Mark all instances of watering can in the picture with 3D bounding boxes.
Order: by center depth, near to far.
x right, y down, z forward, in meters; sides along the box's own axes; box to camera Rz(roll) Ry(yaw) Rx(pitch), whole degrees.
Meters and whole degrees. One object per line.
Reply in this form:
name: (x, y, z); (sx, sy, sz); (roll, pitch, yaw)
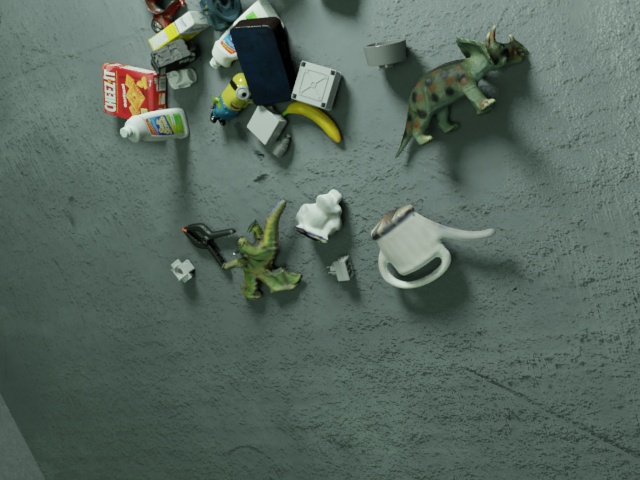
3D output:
watering can: (0.285, -0.003, 1.421); (0.342, 0.105, 0.224); (-38, 90, 31)

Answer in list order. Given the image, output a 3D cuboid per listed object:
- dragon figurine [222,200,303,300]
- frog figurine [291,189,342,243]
dragon figurine: (-0.160, 0.065, 1.676); (0.241, 0.125, 0.404); (40, 124, -14)
frog figurine: (0.005, -0.078, 1.545); (0.138, 0.121, 0.160); (22, 81, 25)
